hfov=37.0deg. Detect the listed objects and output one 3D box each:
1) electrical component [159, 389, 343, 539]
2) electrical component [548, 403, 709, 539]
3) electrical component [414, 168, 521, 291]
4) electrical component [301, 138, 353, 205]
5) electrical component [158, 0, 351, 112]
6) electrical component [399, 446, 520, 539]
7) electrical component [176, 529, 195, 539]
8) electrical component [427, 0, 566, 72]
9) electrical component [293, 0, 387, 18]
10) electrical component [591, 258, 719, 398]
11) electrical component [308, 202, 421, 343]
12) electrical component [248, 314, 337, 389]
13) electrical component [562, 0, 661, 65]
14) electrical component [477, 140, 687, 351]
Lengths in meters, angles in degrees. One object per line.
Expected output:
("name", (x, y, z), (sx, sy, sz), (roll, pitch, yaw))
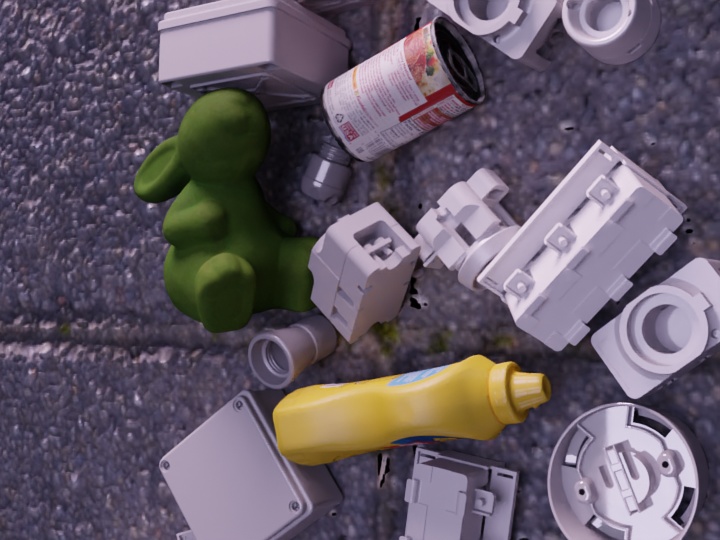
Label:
("electrical component", (-0.087, 0.166, 0.846), (0.109, 0.056, 0.108), (-40, 70, 23))
("electrical component", (0.173, 0.134, 0.690), (0.099, 0.064, 0.099), (-1, 88, 30))
("electrical component", (0.081, -0.023, 0.752), (0.078, 0.058, 0.057), (-48, 64, 21))
("electrical component", (-0.021, -0.083, 0.827), (0.035, 0.035, 0.061), (27, 100, 28))
("electrical component", (-0.079, -0.161, 0.818), (0.109, 0.109, 0.056), (-3, 82, 30))
("electrical component", (0.061, 0.194, 0.754), (0.079, 0.063, 0.121), (9, 93, 30))
("electrical component", (-0.130, 0.249, 0.865), (0.042, 0.064, 0.081), (-22, 77, 27))
("electrical component", (0.097, -0.184, 0.748), (0.089, 0.056, 0.050), (41, 108, 25))
("electrical component", (-0.036, -0.230, 0.815), (0.113, 0.078, 0.057), (-7, 88, 30))
("electrical component", (0.199, 0.037, 0.681), (0.089, 0.056, 0.050), (-41, 70, 23))
("electrical component", (0.000, 0.000, 0.781), (0.055, 0.050, 0.089), (48, 148, 23))
("electrical component", (-0.048, 0.059, 0.821), (0.044, 0.065, 0.044), (13, 114, 33))
("electrical component", (0.165, -0.168, 0.712), (0.055, 0.047, 0.055), (-1, 88, 31))
("electrical component", (0.147, -0.011, 0.700), (0.121, 0.079, 0.063), (-50, 21, 19))
